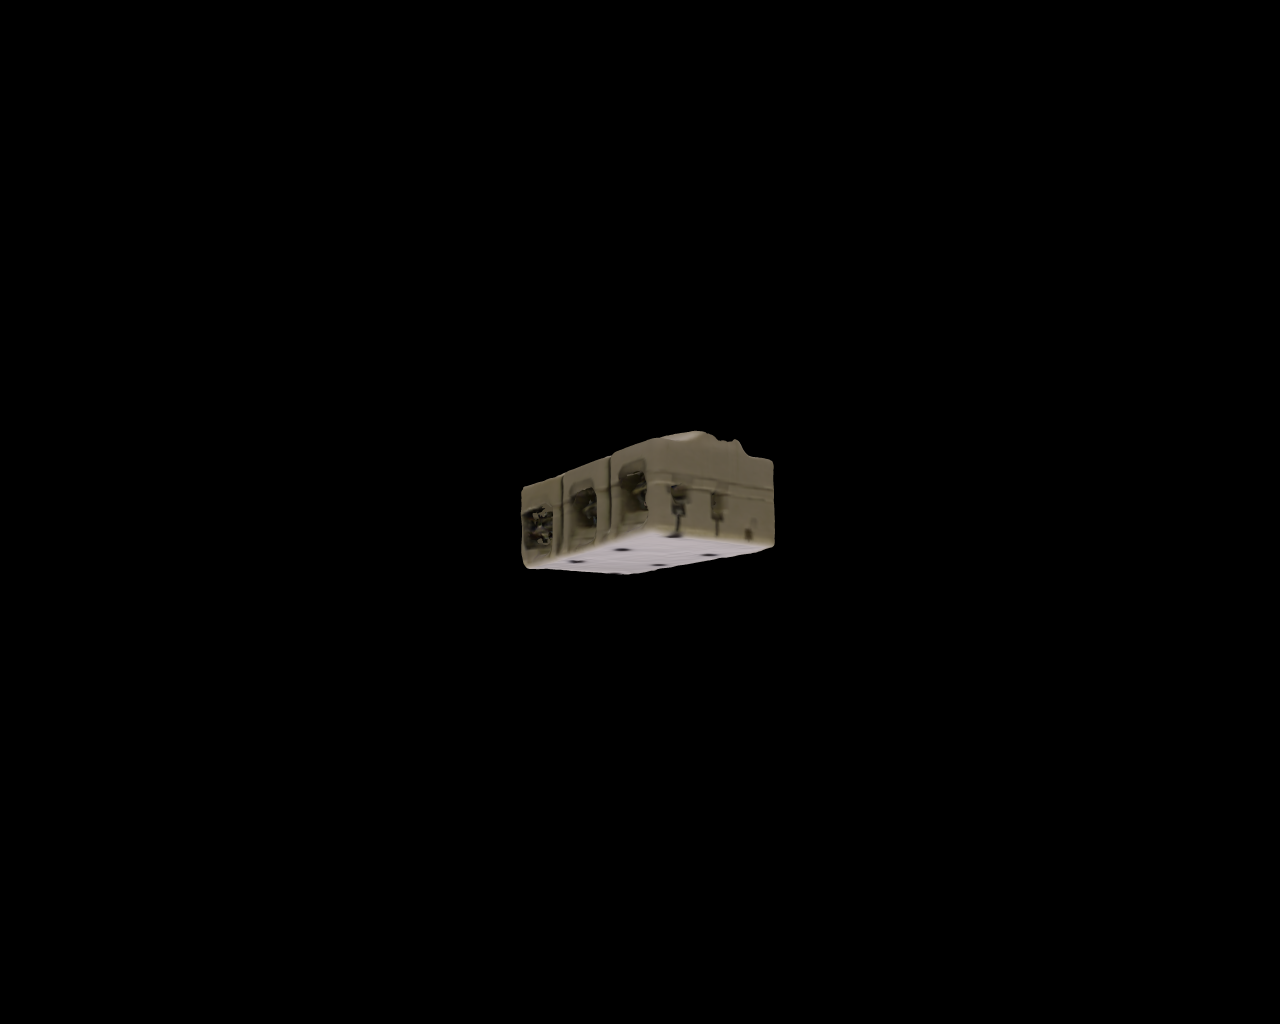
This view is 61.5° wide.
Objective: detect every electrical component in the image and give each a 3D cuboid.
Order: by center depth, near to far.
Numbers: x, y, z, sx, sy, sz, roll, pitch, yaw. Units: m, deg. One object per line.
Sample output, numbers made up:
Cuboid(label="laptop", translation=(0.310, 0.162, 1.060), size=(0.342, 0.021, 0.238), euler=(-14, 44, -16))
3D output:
Cuboid(label="electrical component", translation=(0.001, -0.003, 0.650), size=(0.089, 0.061, 0.150), euler=(8, -14, -35))
